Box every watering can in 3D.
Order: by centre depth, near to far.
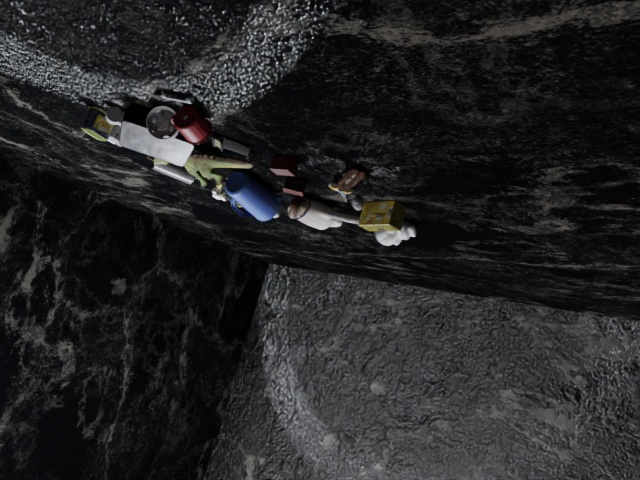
[{"bbox_3d":[0.006,-0.105,2.091,0.223,0.105,0.347,23,167,-29],"label":"watering can"}]

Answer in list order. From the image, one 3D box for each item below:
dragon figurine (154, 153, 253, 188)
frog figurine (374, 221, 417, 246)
[{"bbox_3d":[-0.442,-0.301,1.810,0.408,0.124,0.239,-6,148,40],"label":"dragon figurine"},{"bbox_3d":[0.301,-0.026,2.042,0.160,0.124,0.134,23,153,30],"label":"frog figurine"}]
